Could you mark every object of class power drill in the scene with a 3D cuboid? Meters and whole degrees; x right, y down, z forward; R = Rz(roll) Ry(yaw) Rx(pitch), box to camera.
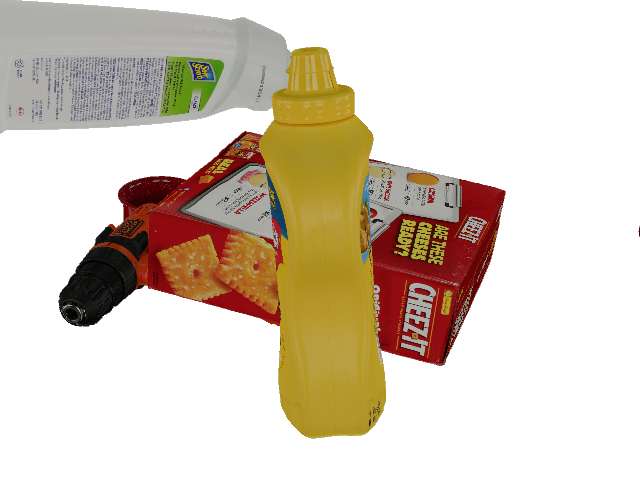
[{"bbox_3d":[-0.114,0.027,0.929,0.188,0.057,0.184,8,30,12],"label":"power drill"}]

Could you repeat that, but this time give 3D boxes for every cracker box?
[{"bbox_3d":[0.008,-0.001,0.760,0.214,0.072,0.164,14,29,15],"label":"cracker box"}]

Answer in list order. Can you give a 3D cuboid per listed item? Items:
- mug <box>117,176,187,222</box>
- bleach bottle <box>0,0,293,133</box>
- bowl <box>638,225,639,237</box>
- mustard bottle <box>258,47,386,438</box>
[{"bbox_3d":[-0.180,-0.020,1.177,0.093,0.081,0.117,-12,32,-29],"label":"mug"},{"bbox_3d":[-0.128,-0.125,0.805,0.250,0.068,0.103,0,-39,-16],"label":"bleach bottle"},{"bbox_3d":[0.423,0.019,1.146,0.162,0.055,0.162,-1,25,0],"label":"bowl"},{"bbox_3d":[0.001,-0.002,0.549,0.058,0.192,0.096,-3,19,1],"label":"mustard bottle"}]
